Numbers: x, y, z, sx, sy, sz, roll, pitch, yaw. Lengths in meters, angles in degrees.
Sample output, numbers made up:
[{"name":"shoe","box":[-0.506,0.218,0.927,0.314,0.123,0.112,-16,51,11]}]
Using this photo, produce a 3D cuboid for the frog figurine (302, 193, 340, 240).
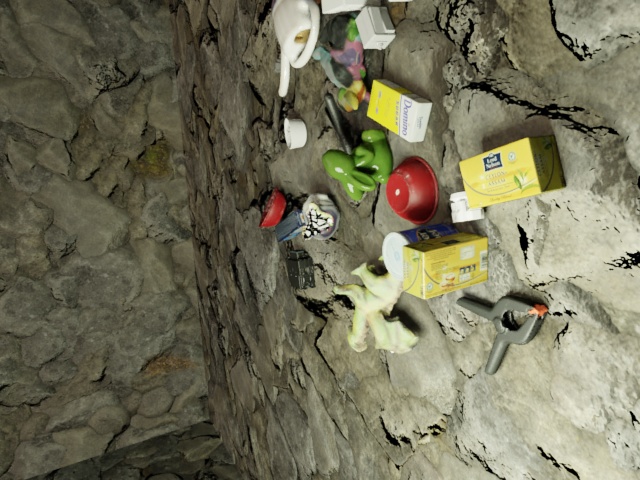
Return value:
[{"name":"frog figurine","box":[0.005,-0.079,1.571,0.162,0.122,0.135,-71,-25,-67]}]

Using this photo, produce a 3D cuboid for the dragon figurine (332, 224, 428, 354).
[{"name":"dragon figurine","box":[0.174,0.157,1.272,0.403,0.123,0.246,-42,67,43]}]

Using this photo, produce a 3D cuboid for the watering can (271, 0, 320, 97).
[{"name":"watering can","box":[-0.089,-0.609,1.551,0.342,0.104,0.227,-44,58,57]}]
